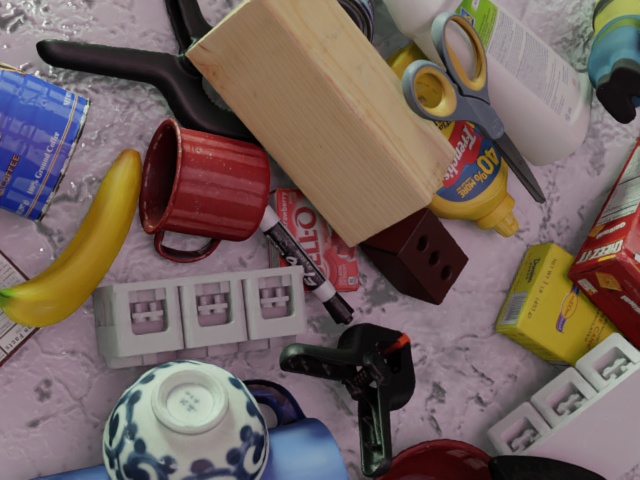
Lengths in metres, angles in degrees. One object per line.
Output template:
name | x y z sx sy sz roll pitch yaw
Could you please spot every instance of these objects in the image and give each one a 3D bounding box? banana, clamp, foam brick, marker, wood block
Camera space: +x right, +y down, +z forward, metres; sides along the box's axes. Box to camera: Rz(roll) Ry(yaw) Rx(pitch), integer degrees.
banana | -0.182 0.007 0.810 0.037 0.070 0.197 15 40 15
clamp | -0.106 -0.158 0.883 0.209 0.036 0.164 34 68 -19
clamp | 0.030 0.106 0.865 0.039 0.171 0.120 -33 98 23
foam brick | 0.081 0.011 0.923 0.053 0.051 0.078 -56 130 -15
marker | -0.012 0.023 0.882 0.020 0.020 0.121 -43 102 -20
wood block | 0.005 -0.109 0.857 0.206 0.091 0.090 49 39 -13

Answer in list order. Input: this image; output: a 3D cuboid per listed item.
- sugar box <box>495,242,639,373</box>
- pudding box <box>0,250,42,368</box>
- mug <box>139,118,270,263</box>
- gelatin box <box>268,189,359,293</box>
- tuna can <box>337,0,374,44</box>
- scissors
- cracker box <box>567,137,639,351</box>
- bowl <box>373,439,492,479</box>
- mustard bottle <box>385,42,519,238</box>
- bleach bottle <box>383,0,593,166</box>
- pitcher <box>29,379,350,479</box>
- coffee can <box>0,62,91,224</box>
sugar box | 0.256 0.086 1.005 0.176 0.048 0.093 31 75 -16
pudding box | -0.268 0.044 0.800 0.090 0.039 0.113 -46 105 -22
mug | -0.095 -0.033 0.856 0.081 0.093 0.117 10 112 -26
gelatin box | -0.006 0.001 0.914 0.073 0.030 0.089 -1 86 -22
tuna can | 0.003 -0.182 0.903 0.086 0.086 0.033 27 35 -18
scissors | 0.127 -0.090 0.887 0.096 0.016 0.201 -38 117 -24
cracker box | 0.346 0.006 1.007 0.164 0.072 0.213 44 56 -12
bowl | 0.093 0.250 0.919 0.161 0.055 0.162 2 85 -22
mustard bottle | 0.112 -0.076 0.953 0.191 0.058 0.096 47 71 -12
bleach bottle | 0.137 -0.175 0.933 0.250 0.068 0.102 39 48 -26
pitcher | -0.105 0.208 0.812 0.242 0.149 0.145 -5 113 -19
coffee can | -0.253 -0.085 0.781 0.140 0.103 0.103 23 77 -19
